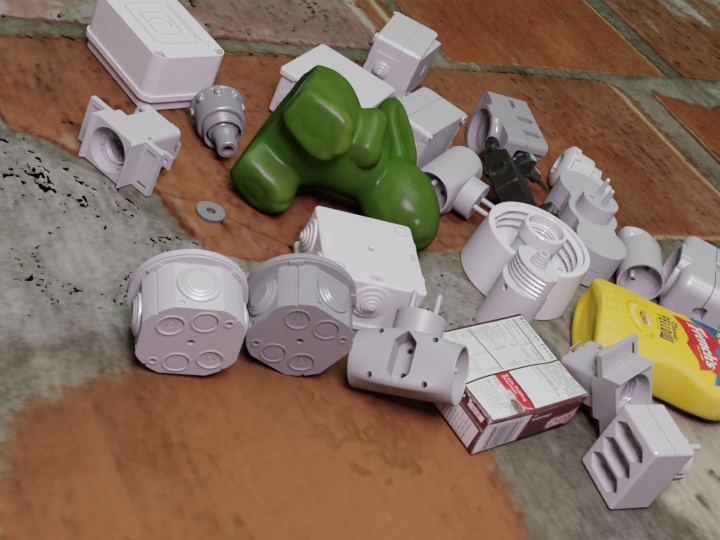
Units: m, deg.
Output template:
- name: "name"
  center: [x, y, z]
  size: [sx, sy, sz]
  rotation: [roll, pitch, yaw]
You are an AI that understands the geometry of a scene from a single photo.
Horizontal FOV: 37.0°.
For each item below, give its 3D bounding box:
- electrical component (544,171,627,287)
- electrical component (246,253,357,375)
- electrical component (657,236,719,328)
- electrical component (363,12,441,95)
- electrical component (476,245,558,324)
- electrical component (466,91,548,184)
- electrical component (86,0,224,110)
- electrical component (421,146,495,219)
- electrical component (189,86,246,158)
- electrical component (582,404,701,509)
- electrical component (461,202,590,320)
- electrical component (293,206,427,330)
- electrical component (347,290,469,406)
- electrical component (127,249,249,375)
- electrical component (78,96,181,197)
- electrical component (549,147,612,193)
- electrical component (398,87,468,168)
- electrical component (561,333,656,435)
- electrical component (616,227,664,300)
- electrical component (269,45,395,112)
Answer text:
- name: "electrical component"
  center: [0.223, -0.054, 1.031]
  size: [0.052, 0.073, 0.138]
  rotation: [16, 37, -15]
- name: "electrical component"
  center: [-0.042, 0.031, 0.751]
  size: [0.080, 0.080, 0.051]
  rotation: [15, 42, -17]
- name: "electrical component"
  center: [0.320, 0.013, 1.027]
  size: [0.059, 0.053, 0.095]
  rotation: [29, 35, 2]
- name: "electrical component"
  center: [0.041, -0.219, 1.132]
  size: [0.061, 0.061, 0.096]
  rotation: [28, 35, 1]
- name: "electrical component"
  center: [0.132, 0.016, 0.879]
  size: [0.043, 0.081, 0.043]
  rotation: [17, 36, -13]
- name: "electrical component"
  center: [0.147, -0.138, 1.109]
  size: [0.056, 0.050, 0.089]
  rotation: [11, 38, -22]
- name: "electrical component"
  center: [-0.185, -0.198, 0.965]
  size: [0.078, 0.057, 0.113]
  rotation: [-13, 52, -43]
- name: "electrical component"
  center: [0.094, -0.074, 1.000]
  size: [0.079, 0.043, 0.077]
  rotation: [36, 36, 12]
- name: "electrical component"
  center: [-0.120, -0.125, 0.927]
  size: [0.048, 0.048, 0.062]
  rotation: [5, 48, -28]
- name: "electrical component"
  center: [0.219, 0.137, 0.796]
  size: [0.077, 0.065, 0.047]
  rotation: [4, 41, -29]
- name: "electrical component"
  center: [0.151, -0.015, 0.948]
  size: [0.108, 0.060, 0.108]
  rotation: [17, 36, -13]
- name: "electrical component"
  center: [0.000, 0.000, 0.842]
  size: [0.100, 0.048, 0.099]
  rotation: [12, 38, -20]
- name: "electrical component"
  center: [0.039, 0.052, 0.765]
  size: [0.077, 0.043, 0.079]
  rotation: [9, 68, 20]
- name: "electrical component"
  center: [-0.113, 0.029, 0.709]
  size: [0.080, 0.080, 0.051]
  rotation: [10, 44, -22]
- name: "electrical component"
  center: [-0.182, -0.101, 0.860]
  size: [0.081, 0.042, 0.064]
  rotation: [39, 34, 16]
- name: "electrical component"
  center: [0.231, -0.095, 1.115]
  size: [0.062, 0.048, 0.048]
  rotation: [31, 35, -6]
- name: "electrical component"
  center: [0.047, -0.128, 1.022]
  size: [0.061, 0.061, 0.096]
  rotation: [37, 36, 13]
- name: "electrical component"
  center: [0.191, 0.088, 0.834]
  size: [0.042, 0.081, 0.064]
  rotation: [-25, 31, -31]
- name: "electrical component"
  center: [0.268, -0.011, 1.033]
  size: [0.043, 0.043, 0.081]
  rotation: [23, 35, -5]
- name: "electrical component"
  center: [-0.028, -0.163, 1.029]
  size: [0.100, 0.048, 0.099]
  rotation: [33, 36, 9]
